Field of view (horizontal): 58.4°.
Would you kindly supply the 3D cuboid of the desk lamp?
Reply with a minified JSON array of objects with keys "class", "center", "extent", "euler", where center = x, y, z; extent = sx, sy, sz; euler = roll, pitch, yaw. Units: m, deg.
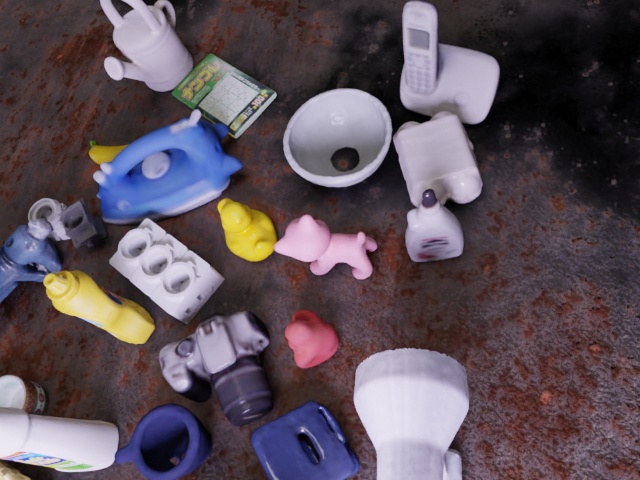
[{"class":"desk lamp","center":[0.103,0.236,0.607],"extent":[0.117,0.214,0.203],"euler":[-4,65,13]}]

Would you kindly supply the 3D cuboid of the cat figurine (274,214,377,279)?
[{"class":"cat figurine","center":[0.007,0.003,0.793],"extent":[0.127,0.118,0.067],"euler":[1,66,15]}]

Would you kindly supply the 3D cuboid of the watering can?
[{"class":"watering can","center":[-0.308,-0.351,0.995],"extent":[0.100,0.194,0.173],"euler":[-4,65,13]}]

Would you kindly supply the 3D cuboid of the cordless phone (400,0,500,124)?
[{"class":"cordless phone","center":[0.184,-0.259,0.826],"extent":[0.147,0.185,0.094],"euler":[17,72,21]}]

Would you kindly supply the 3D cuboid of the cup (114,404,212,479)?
[{"class":"cup","center":[-0.192,0.269,0.739],"extent":[0.117,0.095,0.091],"euler":[-20,63,6]}]

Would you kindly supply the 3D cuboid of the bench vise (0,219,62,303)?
[{"class":"bench vise","center":[-0.525,0.017,0.872],"extent":[0.121,0.220,0.207],"euler":[36,80,26]}]

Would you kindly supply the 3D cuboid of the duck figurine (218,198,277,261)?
[{"class":"duck figurine","center":[-0.115,-0.021,0.855],"extent":[0.077,0.086,0.104],"euler":[-41,63,-5]}]

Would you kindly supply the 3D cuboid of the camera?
[{"class":"camera","center":[-0.130,0.178,0.760],"extent":[0.143,0.101,0.136],"euler":[-28,62,1]}]

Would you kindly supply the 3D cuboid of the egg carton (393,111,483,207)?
[{"class":"egg carton","center":[0.170,-0.114,0.830],"extent":[0.107,0.069,0.150],"euler":[-16,63,7]}]

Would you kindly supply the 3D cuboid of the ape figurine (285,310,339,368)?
[{"class":"ape figurine","center":[-0.018,0.128,0.758],"extent":[0.076,0.092,0.078],"euler":[10,69,19]}]

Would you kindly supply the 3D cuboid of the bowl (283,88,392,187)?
[{"class":"bowl","center":[0.032,-0.144,0.877],"extent":[0.167,0.075,0.167],"euler":[-6,65,13]}]

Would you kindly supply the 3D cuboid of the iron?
[{"class":"iron","center":[-0.263,-0.114,0.905],"extent":[0.258,0.142,0.118],"euler":[-26,62,2]}]

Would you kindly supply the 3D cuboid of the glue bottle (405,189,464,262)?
[{"class":"glue bottle","center":[0.144,-0.021,0.736],"extent":[0.078,0.173,0.037],"euler":[-12,64,10]}]

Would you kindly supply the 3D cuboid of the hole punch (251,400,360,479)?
[{"class":"hole punch","center":[-0.017,0.257,0.699],"extent":[0.101,0.091,0.108],"euler":[-36,62,-2]}]
